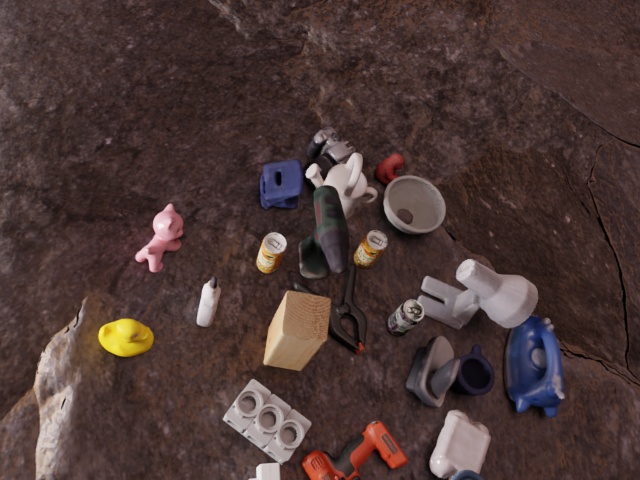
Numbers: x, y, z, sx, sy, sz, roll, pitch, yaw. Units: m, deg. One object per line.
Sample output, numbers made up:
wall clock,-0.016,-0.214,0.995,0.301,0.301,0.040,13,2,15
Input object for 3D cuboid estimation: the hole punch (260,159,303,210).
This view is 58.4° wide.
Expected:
hole punch,-0.094,-0.137,1.391,0.101,0.091,0.108,3,62,-15

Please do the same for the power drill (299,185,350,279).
power drill,0.012,0.005,1.279,0.076,0.208,0.229,2,62,-15

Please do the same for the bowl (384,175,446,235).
bowl,0.232,-0.078,1.467,0.168,0.074,0.167,7,61,-13

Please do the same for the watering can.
watering can,0.054,-0.133,1.373,0.173,0.194,0.101,-5,64,-19

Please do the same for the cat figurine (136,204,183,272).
cat figurine,-0.339,-0.010,1.234,0.067,0.117,0.128,31,59,1

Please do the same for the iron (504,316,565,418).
iron,0.509,0.268,1.326,0.119,0.141,0.258,11,60,-10

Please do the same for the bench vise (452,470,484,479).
bench vise,0.264,0.510,1.079,0.208,0.219,0.121,-13,67,-22

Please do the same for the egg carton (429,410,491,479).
egg carton,0.295,0.444,1.211,0.107,0.069,0.150,31,59,1

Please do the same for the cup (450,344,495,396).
cup,0.330,0.298,1.284,0.092,0.095,0.118,18,59,-7

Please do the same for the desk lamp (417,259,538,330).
desk lamp,0.357,0.129,1.313,0.203,0.213,0.118,24,59,-3

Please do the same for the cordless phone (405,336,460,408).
cordless phone,0.268,0.269,1.228,0.094,0.185,0.148,24,59,-3

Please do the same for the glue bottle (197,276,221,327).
glue bottle,-0.224,0.116,1.170,0.037,0.173,0.078,13,60,-9

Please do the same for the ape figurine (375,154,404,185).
ape figurine,0.191,-0.191,1.504,0.076,0.092,0.078,19,59,-6

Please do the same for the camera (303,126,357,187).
camera,0.016,-0.206,1.455,0.137,0.100,0.143,-34,76,-29

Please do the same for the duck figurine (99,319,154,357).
duck figurine,-0.384,0.185,1.136,0.105,0.086,0.077,9,61,-12
